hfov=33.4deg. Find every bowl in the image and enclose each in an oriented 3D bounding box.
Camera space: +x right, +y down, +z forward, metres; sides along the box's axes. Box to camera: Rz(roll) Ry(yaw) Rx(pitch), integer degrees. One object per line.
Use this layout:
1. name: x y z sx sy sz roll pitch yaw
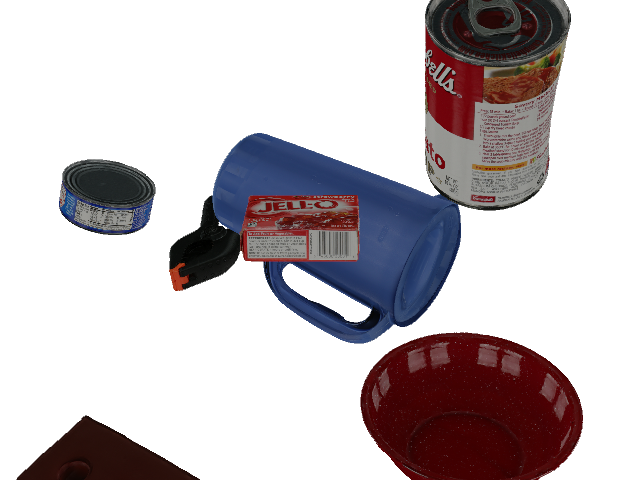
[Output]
1. bowl: 0.110 0.140 0.795 0.162 0.055 0.162 0 36 0

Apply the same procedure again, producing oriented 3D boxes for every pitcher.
1. pitcher: 0.007 -0.011 1.083 0.243 0.145 0.149 25 27 25

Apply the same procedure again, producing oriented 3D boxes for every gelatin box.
1. gelatin box: -0.015 -0.011 0.821 0.089 0.030 0.073 0 22 2

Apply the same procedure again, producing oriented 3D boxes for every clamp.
1. clamp: -0.108 0.000 1.218 0.120 0.039 0.171 -1 35 25

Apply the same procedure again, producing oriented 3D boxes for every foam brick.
1. foam brick: -0.083 0.121 0.442 0.078 0.051 0.052 22 45 27

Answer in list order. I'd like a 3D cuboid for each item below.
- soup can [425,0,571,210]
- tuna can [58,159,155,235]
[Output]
1. soup can: 0.087 -0.073 0.539 0.068 0.068 0.102 0 -40 5
2. tuna can: -0.197 -0.040 0.987 0.086 0.034 0.086 12 28 -7
